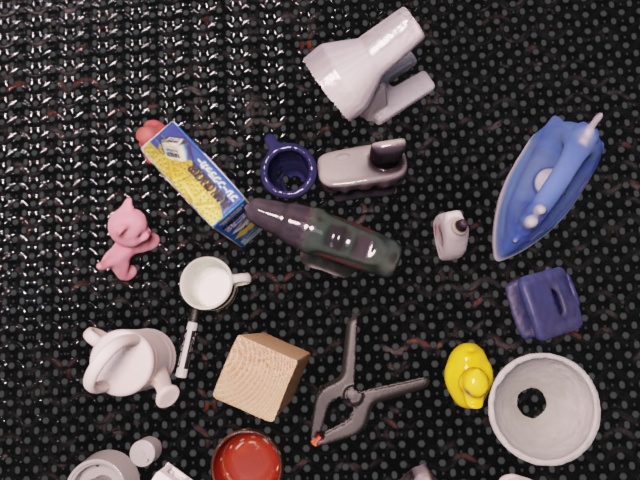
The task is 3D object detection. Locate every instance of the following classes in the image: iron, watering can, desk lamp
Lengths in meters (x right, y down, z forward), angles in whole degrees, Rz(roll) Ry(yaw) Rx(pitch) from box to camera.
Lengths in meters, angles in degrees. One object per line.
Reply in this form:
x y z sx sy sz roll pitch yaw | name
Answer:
0.360 -0.082 0.905 0.118 0.141 0.258 31 85 7 | iron
-0.289 0.188 0.874 0.172 0.194 0.101 12 82 5 | watering can
0.084 -0.269 0.910 0.203 0.213 0.118 -33 81 -2 | desk lamp

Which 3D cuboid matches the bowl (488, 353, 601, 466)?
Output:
0.338 0.258 0.891 0.167 0.075 0.167 0 82 3 | bowl

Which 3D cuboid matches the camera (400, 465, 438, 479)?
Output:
0.152 0.440 0.861 0.143 0.101 0.137 -42 82 -3 | camera

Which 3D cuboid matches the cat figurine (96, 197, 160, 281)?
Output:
-0.323 -0.001 0.942 0.067 0.118 0.128 33 85 7 | cat figurine

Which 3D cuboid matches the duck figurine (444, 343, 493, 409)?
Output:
0.238 0.215 0.897 0.077 0.086 0.104 1 82 3 | duck figurine

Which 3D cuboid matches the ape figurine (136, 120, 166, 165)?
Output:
-0.283 -0.170 0.977 0.076 0.092 0.078 17 83 6 | ape figurine

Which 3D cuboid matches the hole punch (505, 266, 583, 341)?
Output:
0.359 0.098 0.904 0.101 0.091 0.108 -17 81 1 | hole punch

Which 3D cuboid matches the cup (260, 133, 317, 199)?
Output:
-0.055 -0.116 0.955 0.091 0.095 0.117 -31 81 -2 | cup

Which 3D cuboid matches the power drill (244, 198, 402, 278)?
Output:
0.008 0.003 0.877 0.229 0.208 0.076 17 83 6 | power drill

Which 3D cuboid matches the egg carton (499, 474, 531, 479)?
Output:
0.335 0.422 0.870 0.150 0.069 0.107 13 83 5 | egg carton

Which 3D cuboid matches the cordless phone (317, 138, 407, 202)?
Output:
0.067 -0.127 0.905 0.147 0.185 0.094 -12 81 2 | cordless phone

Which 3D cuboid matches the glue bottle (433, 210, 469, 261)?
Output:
0.207 -0.013 0.887 0.037 0.173 0.078 -12 81 2 | glue bottle
